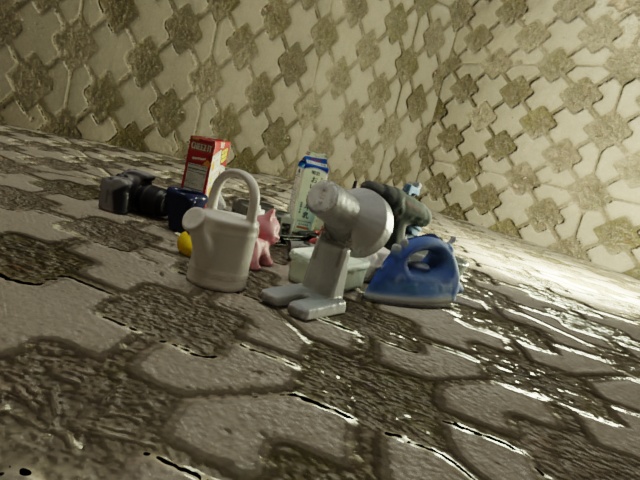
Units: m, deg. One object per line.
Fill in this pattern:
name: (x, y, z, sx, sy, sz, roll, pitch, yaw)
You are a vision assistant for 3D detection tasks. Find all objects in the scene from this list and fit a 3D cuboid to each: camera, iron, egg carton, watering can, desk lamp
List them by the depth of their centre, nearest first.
watering can: (-0.153, -0.020, 0.933, 0.101, 0.194, 0.173, 14, 10, 5)
desk lamp: (0.022, 0.010, 0.948, 0.117, 0.213, 0.204, 19, 11, 30)
iron: (0.191, 0.054, 1.153, 0.259, 0.141, 0.118, 4, 13, -45)
egg carton: (0.113, 0.049, 1.286, 0.107, 0.069, 0.150, 10, 10, -19)
camera: (-0.425, -0.110, 1.359, 0.136, 0.101, 0.143, 17, 10, 17)

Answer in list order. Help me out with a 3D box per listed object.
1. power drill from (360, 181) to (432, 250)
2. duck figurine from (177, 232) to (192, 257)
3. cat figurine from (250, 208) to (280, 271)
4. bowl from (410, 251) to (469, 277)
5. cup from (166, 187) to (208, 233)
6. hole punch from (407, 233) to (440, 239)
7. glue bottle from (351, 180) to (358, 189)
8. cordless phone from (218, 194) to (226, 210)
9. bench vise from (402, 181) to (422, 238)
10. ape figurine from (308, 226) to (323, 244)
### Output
power drill: (0.168, -0.028, 1.394, 0.230, 0.208, 0.075, 6, 12, -37)
duck figurine: (-0.221, -0.010, 1.110, 0.105, 0.086, 0.077, 7, 11, -34)
cat figurine: (-0.120, -0.008, 1.146, 0.067, 0.118, 0.128, 16, 10, 12)
bowl: (0.270, 0.068, 1.387, 0.167, 0.075, 0.167, 13, 9, -2)
cup: (-0.299, -0.062, 1.271, 0.092, 0.095, 0.117, 9, 10, -25)
hole punch: (0.280, 0.021, 1.627, 0.101, 0.091, 0.108, 12, 10, -11)
glue bottle: (0.099, -0.114, 1.905, 0.078, 0.173, 0.037, 18, 10, 23)
cordless phone: (-0.305, -0.173, 1.637, 0.094, 0.185, 0.147, 13, 10, -5)
bench vise: (0.235, -0.070, 1.700, 0.121, 0.220, 0.208, 19, 11, 31)
ape figurine: (0.012, 0.005, 1.335, 0.076, 0.092, 0.077, 10, 10, -20)
